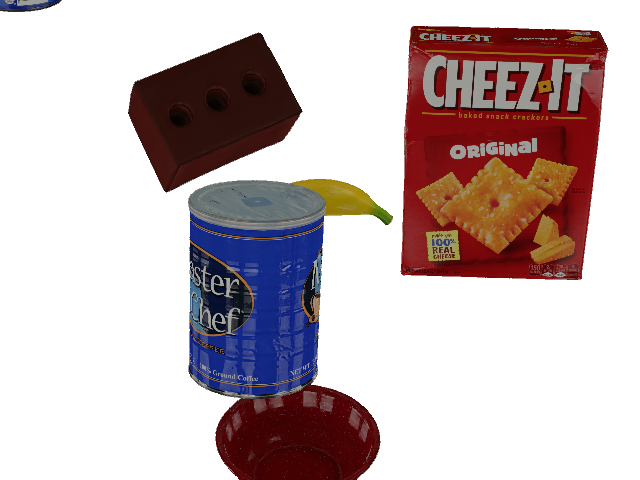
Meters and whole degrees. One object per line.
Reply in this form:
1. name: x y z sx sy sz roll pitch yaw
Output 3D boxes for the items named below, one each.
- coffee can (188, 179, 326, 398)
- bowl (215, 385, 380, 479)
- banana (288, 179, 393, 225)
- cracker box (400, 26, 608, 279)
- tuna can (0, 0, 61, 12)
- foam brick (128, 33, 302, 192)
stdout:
1. coffee can: -0.050 0.035 0.815 0.103 0.140 0.103 2 19 -1
2. bowl: -0.022 0.212 1.056 0.162 0.055 0.162 1 30 0
3. banana: -0.031 -0.022 1.059 0.198 0.069 0.037 -13 20 26
4. cracker box: 0.155 -0.073 0.932 0.164 0.214 0.072 2 24 5
5. tuna can: -0.245 -0.215 0.853 0.086 0.034 0.086 5 35 -4
6. foam brick: -0.060 -0.070 0.587 0.078 0.053 0.051 -26 -5 -17
